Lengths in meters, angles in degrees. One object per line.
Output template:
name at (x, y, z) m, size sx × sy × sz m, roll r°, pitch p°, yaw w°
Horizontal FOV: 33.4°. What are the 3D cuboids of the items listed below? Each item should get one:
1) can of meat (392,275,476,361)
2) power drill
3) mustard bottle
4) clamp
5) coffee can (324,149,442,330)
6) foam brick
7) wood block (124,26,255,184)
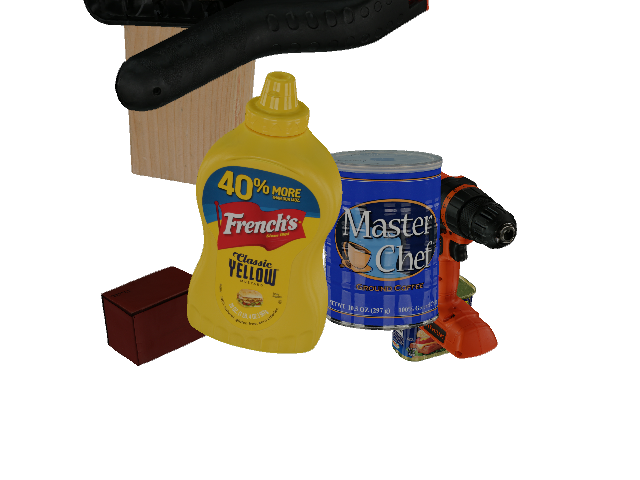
can of meat at (0.140, 0.097, 1.335) m, size 0.101 × 0.084 × 0.057 m, roll -11°, pitch 30°, yaw -26°
power drill at (0.148, 0.025, 1.123) m, size 0.057 × 0.188 × 0.185 m, roll -13°, pitch 25°, yaw -19°
mustard bottle at (-0.035, -0.019, 0.711) m, size 0.096 × 0.192 × 0.058 m, roll 13°, pitch 28°, yaw 10°
clamp at (-0.027, -0.104, 0.503) m, size 0.171 × 0.039 × 0.120 m, roll -10°, pitch 42°, yaw -4°
coffee can at (0.053, -0.003, 0.927) m, size 0.103 × 0.140 × 0.103 m, roll 0°, pitch 12°, yaw 0°
foam brick at (-0.142, 0.064, 0.925) m, size 0.078 × 0.051 × 0.053 m, roll -22°, pitch 31°, yaw -35°
wood block at (-0.101, -0.147, 0.853) m, size 0.091 × 0.090 × 0.206 m, roll 10°, pitch -40°, yaw 1°
